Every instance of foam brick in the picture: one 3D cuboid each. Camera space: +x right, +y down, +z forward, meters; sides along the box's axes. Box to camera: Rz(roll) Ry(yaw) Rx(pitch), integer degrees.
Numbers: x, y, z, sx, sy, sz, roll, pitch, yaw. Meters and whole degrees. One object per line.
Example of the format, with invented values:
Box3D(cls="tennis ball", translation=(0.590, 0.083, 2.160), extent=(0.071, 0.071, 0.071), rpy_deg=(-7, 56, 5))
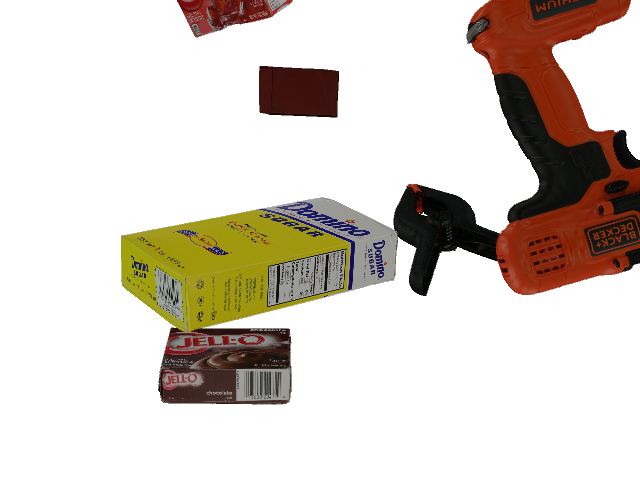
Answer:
Box3D(cls="foam brick", translation=(-0.024, -0.162, 1.163), extent=(0.078, 0.051, 0.053), rpy_deg=(0, 11, -18))

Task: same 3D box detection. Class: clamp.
Box3D(cls="clamp", translation=(0.128, -0.007, 1.015), extent=(0.120, 0.039, 0.171), rpy_deg=(-3, 33, -8))

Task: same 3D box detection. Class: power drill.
Box3D(cls="power drill", translation=(0.182, -0.074, 0.667), extent=(0.184, 0.187, 0.057), rpy_deg=(-16, -2, -5))

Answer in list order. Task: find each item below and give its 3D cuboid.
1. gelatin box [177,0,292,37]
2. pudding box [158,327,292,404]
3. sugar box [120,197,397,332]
Box3D(cls="gelatin box", translation=(-0.073, -0.192, 0.776), extent=(0.089, 0.073, 0.030), rpy_deg=(-3, 32, 44))
Box3D(cls="pudding box", translation=(-0.082, 0.109, 0.941), extent=(0.113, 0.039, 0.090), rpy_deg=(2, 18, -3))
Box3D(cls="sugar box", translation=(-0.041, 0.012, 0.753), extent=(0.175, 0.048, 0.093), rpy_deg=(-15, 28, -34))
